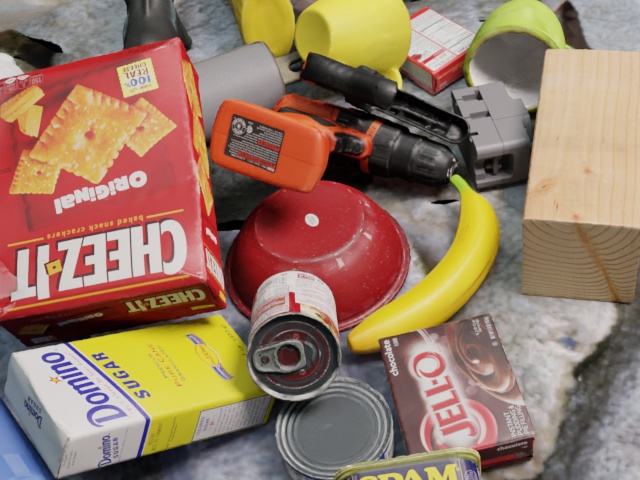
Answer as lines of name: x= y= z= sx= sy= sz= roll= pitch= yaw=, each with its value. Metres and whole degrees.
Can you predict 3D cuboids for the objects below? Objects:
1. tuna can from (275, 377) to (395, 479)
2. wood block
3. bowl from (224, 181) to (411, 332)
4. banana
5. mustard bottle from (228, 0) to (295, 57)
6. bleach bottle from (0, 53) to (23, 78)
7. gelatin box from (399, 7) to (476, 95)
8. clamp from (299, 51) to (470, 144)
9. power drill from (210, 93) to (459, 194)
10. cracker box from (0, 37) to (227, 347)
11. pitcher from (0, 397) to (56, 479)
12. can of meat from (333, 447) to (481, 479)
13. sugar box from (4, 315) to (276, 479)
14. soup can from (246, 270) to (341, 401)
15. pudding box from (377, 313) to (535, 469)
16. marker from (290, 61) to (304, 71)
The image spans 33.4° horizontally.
tuna can: x=0.012 y=0.145 z=0.778 sx=0.086 sy=0.034 sz=0.086 roll=-5 pitch=48 yaw=6
wood block: x=0.222 y=-0.059 z=0.887 sx=0.090 sy=0.091 sz=0.206 roll=5 pitch=49 yaw=14
bowl: x=-0.006 y=0.001 z=0.898 sx=0.162 sy=0.055 sz=0.162 roll=-5 pitch=48 yaw=5
banana: x=0.097 y=0.028 z=0.869 sx=0.070 sy=0.037 sz=0.197 roll=16 pitch=53 yaw=30
mustard bottle: x=-0.080 y=-0.279 z=1.136 sx=0.058 sy=0.096 sz=0.192 roll=-19 pitch=48 yaw=-6
bleach bottle: x=-0.316 y=-0.097 z=1.016 sx=0.068 sy=0.103 sz=0.251 roll=26 pitch=38 yaw=-28
gelatin box: x=0.111 y=-0.190 z=1.067 sx=0.073 sy=0.030 sz=0.089 roll=-35 pitch=52 yaw=-22
clamp: x=0.050 y=-0.128 z=0.937 sx=0.172 sy=0.120 sz=0.039 roll=36 pitch=97 yaw=51
power drill: x=0.009 y=-0.079 z=0.908 sx=0.185 sy=0.057 sz=0.187 roll=19 pitch=14 yaw=23
cracker box: x=-0.169 y=-0.040 z=0.835 sx=0.164 sy=0.072 sz=0.214 roll=-11 pitch=66 yaw=5
pitcher: x=-0.299 y=0.147 z=0.777 sx=0.144 sy=0.149 sz=0.243 roll=-12 pitch=42 yaw=-44
can of meat: x=0.065 y=0.194 z=0.711 sx=0.102 sy=0.057 sz=0.084 roll=-9 pitch=50 yaw=2
sugar box: x=-0.127 y=0.109 z=0.777 sx=0.175 sy=0.048 sz=0.093 roll=-6 pitch=38 yaw=-40
soup can: x=-0.020 y=0.069 z=0.803 sx=0.068 sy=0.068 sz=0.102 roll=-9 pitch=17 yaw=2
pudding box: x=0.098 y=0.116 z=0.786 sx=0.090 sy=0.039 sz=0.113 roll=-13 pitch=48 yaw=-2
marker: x=-0.071 y=-0.161 z=1.080 sx=0.121 sy=0.020 sz=0.020 roll=-15 pitch=47 yaw=-4
